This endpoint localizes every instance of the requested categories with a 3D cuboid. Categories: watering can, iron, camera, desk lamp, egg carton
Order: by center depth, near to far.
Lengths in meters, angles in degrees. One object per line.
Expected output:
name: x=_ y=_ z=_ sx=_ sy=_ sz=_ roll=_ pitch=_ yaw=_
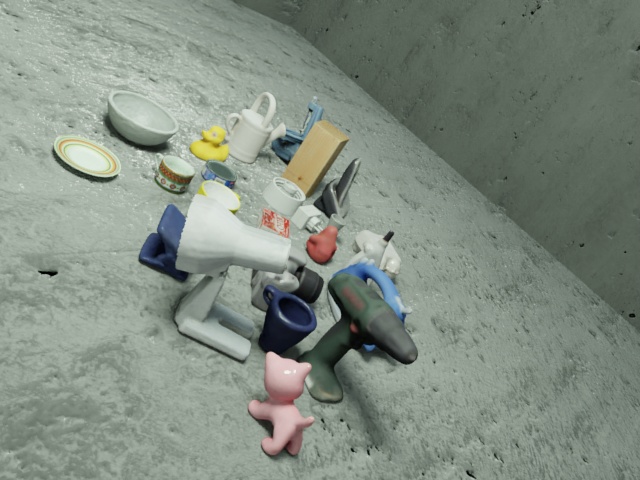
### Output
desk lamp: x=-0.153 y=0.053 z=0.919 sx=0.204 sy=0.213 sz=0.118 roll=29 pitch=25 yaw=-14
camera: x=-0.057 y=0.077 z=1.140 sx=0.137 sy=0.100 sz=0.143 roll=27 pitch=26 yaw=-19
iron: x=0.104 y=0.119 z=1.227 sx=0.119 sy=0.141 sz=0.257 roll=16 pitch=31 yaw=-37
egg carton: x=0.149 y=0.038 z=1.518 sx=0.108 sy=0.069 sz=0.150 roll=19 pitch=29 yaw=-33
watering can: x=-0.175 y=-0.318 z=1.584 sx=0.100 sy=0.194 sz=0.173 roll=46 pitch=26 yaw=22

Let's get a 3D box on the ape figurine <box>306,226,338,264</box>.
ape figurine: x=0.013 y=0.005 z=1.372 sx=0.078 sy=0.092 sz=0.076 roll=31 pitch=25 yaw=-11

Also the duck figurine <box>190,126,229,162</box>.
duck figurine: x=-0.271 y=-0.251 z=1.469 sx=0.105 sy=0.086 sz=0.077 roll=8 pitch=37 yaw=-47

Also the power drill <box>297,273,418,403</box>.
power drill: x=0.054 y=0.176 z=0.977 sx=0.076 sy=0.208 sz=0.229 roll=15 pitch=31 yaw=-38

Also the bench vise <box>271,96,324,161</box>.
bench vise: x=-0.031 y=-0.303 z=1.713 sx=0.207 sy=0.219 sz=0.122 roll=43 pitch=25 yaw=15

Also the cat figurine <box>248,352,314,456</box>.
cat figurine: x=-0.049 y=0.234 z=0.849 sx=0.067 sy=0.117 sz=0.127 roll=11 pitch=34 yaw=-43

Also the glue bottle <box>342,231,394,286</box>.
glue bottle: x=0.119 y=0.043 z=1.343 sx=0.078 sy=0.173 sz=0.037 roll=29 pitch=25 yaw=-15

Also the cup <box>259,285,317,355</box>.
cup: x=-0.074 y=0.145 z=1.002 sx=0.117 sy=0.095 sz=0.092 roll=45 pitch=26 yaw=20

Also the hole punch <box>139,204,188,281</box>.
hole punch: x=-0.255 y=0.002 z=1.029 sx=0.101 sy=0.091 sz=0.108 roll=28 pitch=25 yaw=-17

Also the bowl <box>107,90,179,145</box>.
bowl: x=-0.418 y=-0.269 z=1.324 sx=0.168 sy=0.074 sz=0.167 roll=29 pitch=25 yaw=-15

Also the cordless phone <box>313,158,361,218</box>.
cordless phone: x=0.076 y=-0.157 z=1.634 sx=0.094 sy=0.185 sz=0.148 roll=36 pitch=24 yaw=0
